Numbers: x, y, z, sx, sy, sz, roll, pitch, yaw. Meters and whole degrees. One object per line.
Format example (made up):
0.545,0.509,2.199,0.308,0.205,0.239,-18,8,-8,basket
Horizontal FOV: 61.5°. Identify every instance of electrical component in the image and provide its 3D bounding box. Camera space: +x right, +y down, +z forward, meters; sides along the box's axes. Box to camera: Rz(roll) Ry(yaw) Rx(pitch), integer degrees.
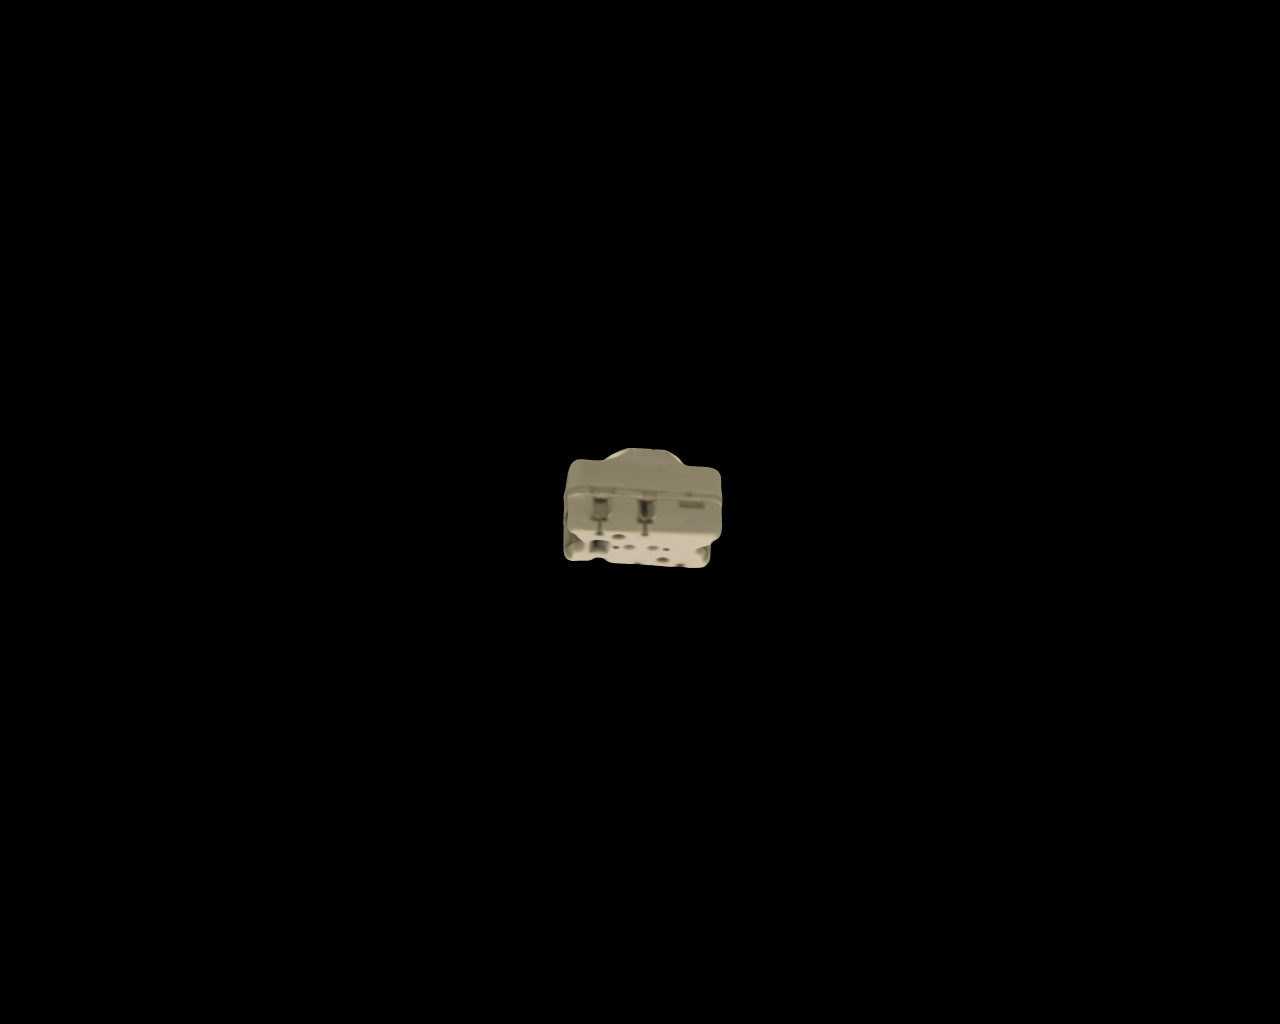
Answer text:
0.001,-0.003,0.650,0.089,0.056,0.050,4,-28,-7,electrical component
